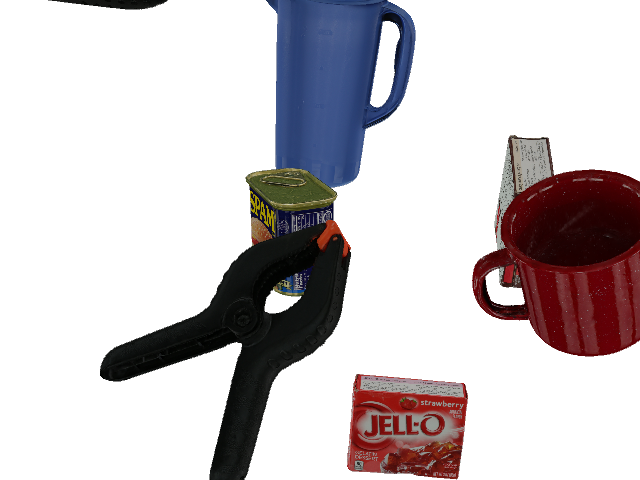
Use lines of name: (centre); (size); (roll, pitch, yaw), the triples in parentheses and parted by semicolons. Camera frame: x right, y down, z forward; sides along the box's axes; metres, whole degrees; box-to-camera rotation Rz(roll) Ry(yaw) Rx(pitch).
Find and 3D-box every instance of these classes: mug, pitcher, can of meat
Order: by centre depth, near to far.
mug: (0.152, 0.020, 0.656); (0.117, 0.081, 0.093); (-16, 38, 5)
can of meat: (-0.025, -0.007, 0.904); (0.057, 0.084, 0.102); (-8, 21, -19)
pitcher: (0.015, -0.191, 1.312); (0.144, 0.243, 0.149); (-9, 29, -27)

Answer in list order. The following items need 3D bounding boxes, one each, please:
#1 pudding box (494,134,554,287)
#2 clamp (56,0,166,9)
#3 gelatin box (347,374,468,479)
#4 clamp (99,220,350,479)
pudding box: (0.171, -0.025, 0.893); (0.039, 0.090, 0.113); (5, 31, 2)
clamp: (-0.086, -0.201, 0.696); (0.210, 0.164, 0.036); (-32, -15, -10)
gelatin box: (0.068, 0.147, 0.839); (0.089, 0.073, 0.030); (4, 20, 2)
clamp: (-0.039, 0.064, 0.639); (0.171, 0.120, 0.039); (-40, -23, -2)
